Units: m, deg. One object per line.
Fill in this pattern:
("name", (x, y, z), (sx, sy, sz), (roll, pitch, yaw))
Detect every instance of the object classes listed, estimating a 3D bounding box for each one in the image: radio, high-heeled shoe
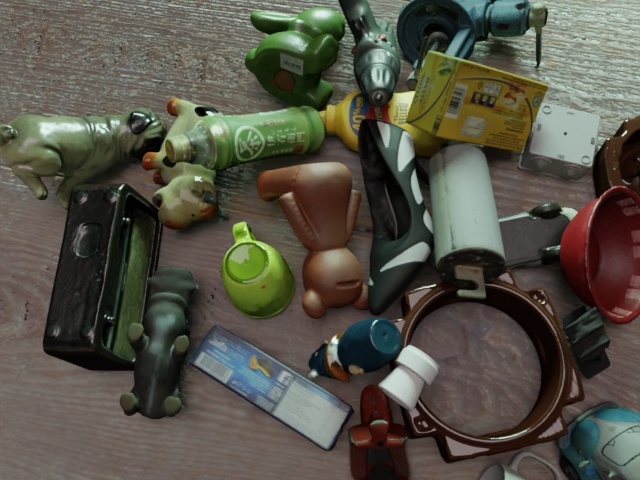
("radio", (-0.273, 0.046, 0.694), (0.073, 0.131, 0.229), (-2, 69, 7))
("high-heeled shoe", (0.075, -0.040, 0.682), (0.145, 0.086, 0.249), (36, 59, -17))

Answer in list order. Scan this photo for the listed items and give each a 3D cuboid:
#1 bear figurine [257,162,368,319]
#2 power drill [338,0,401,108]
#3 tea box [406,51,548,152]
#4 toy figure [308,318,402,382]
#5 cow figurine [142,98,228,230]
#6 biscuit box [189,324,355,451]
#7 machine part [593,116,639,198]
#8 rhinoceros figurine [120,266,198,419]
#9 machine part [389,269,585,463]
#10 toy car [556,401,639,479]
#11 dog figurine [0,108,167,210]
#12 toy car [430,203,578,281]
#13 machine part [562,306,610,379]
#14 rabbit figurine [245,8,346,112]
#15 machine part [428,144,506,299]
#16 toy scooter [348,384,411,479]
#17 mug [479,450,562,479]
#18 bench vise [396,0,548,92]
("bear figurine", (0.000, -0.002, 0.710), (0.120, 0.132, 0.195), (-10, 97, -28))
("power drill", (0.053, -0.304, 0.733), (0.086, 0.207, 0.232), (-25, 24, 23))
("tea box", (0.207, -0.178, 0.704), (0.068, 0.169, 0.098), (42, 121, 49))
("toy figure", (0.036, 0.135, 0.634), (0.064, 0.154, 0.058), (-32, 84, -37))
("cow figurine", (-0.182, -0.103, 0.771), (0.127, 0.085, 0.195), (10, 68, 12))
("biscuit box", (-0.059, 0.180, 0.660), (0.203, 0.062, 0.059), (28, 75, 15))
("machine part", (0.457, -0.083, 0.714), (0.179, 0.056, 0.179), (-2, 71, 5))
("rhinoceros figurine", (-0.194, 0.128, 0.672), (0.073, 0.112, 0.190), (6, 82, -4))
("machine part", (0.186, 0.146, 0.638), (0.201, 0.087, 0.201), (-12, 67, 1))
("toy car", (0.342, 0.257, 0.573), (0.109, 0.102, 0.162), (-29, 68, -5))
("dog figurine", (-0.329, -0.149, 0.757), (0.190, 0.172, 0.121), (-32, 81, 1))
("toy car", (0.244, 0.005, 0.702), (0.202, 0.056, 0.073), (-12, 75, 2))
("machine part", (0.304, 0.114, 0.613), (0.039, 0.138, 0.084), (-15, 69, 21))
("rabbit figurine", (-0.029, -0.292, 0.827), (0.159, 0.121, 0.170), (17, 54, 19))
("machine part", (0.174, -0.033, 0.648), (0.079, 0.079, 0.243), (0, 50, 5))
("toy scooter", (0.067, 0.249, 0.584), (0.075, 0.135, 0.184), (-5, 70, 2))
("mug", (0.231, 0.295, 0.586), (0.107, 0.080, 0.109), (30, 69, 3))
("bench vise", (0.199, -0.286, 0.771), (0.224, 0.128, 0.240), (19, 55, 20))
